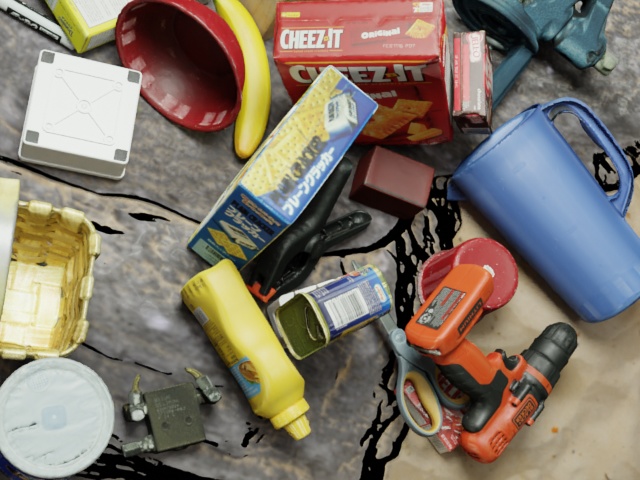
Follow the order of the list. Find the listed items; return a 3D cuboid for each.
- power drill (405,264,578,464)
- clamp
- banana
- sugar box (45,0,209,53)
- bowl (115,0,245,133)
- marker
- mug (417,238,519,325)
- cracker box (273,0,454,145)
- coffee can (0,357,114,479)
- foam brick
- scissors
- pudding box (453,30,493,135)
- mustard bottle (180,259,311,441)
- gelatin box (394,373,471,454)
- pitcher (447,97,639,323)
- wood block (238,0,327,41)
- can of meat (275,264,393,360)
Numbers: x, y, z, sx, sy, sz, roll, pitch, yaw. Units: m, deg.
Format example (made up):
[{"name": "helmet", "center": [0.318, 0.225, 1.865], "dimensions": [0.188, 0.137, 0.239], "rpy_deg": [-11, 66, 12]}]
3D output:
[{"name": "power drill", "center": [0.182, 0.114, 1.106], "dimensions": [0.184, 0.057, 0.187], "rpy_deg": [-49, 121, -20]}, {"name": "clamp", "center": [-0.008, 0.001, 1.142], "dimensions": [0.171, 0.120, 0.039], "rpy_deg": [-49, 53, -6]}, {"name": "banana", "center": [-0.086, -0.188, 1.182], "dimensions": [0.069, 0.037, 0.198], "rpy_deg": [-13, 87, -33]}, {"name": "sugar box", "center": [-0.207, -0.277, 1.159], "dimensions": [0.175, 0.048, 0.093], "rpy_deg": [-29, 85, -34]}, {"name": "bowl", "center": [-0.134, -0.193, 1.111], "dimensions": [0.162, 0.162, 0.055], "rpy_deg": [42, 55, -3]}, {"name": "marker", "center": [-0.312, -0.241, 1.135], "dimensions": [0.121, 0.020, 0.020], "rpy_deg": [30, 67, -9]}, {"name": "mug", "center": [0.162, 0.056, 1.176], "dimensions": [0.093, 0.082, 0.117], "rpy_deg": [26, 67, -10]}, {"name": "cracker box", "center": [0.053, -0.167, 1.106], "dimensions": [0.164, 0.213, 0.072], "rpy_deg": [0, 73, 11]}, {"name": "coffee can", "center": [-0.248, 0.169, 0.969], "dimensions": [0.102, 0.140, 0.103], "rpy_deg": [5, 73, -18]}, {"name": "foam brick", "center": [0.080, -0.064, 1.199], "dimensions": [0.078, 0.053, 0.051], "rpy_deg": [21, 69, -14]}, {"name": "scissors", "center": [0.102, 0.109, 1.144], "dimensions": [0.096, 0.016, 0.202], "rpy_deg": [-10, 76, -22]}, {"name": "pudding box", "center": [0.164, -0.166, 1.143], "dimensions": [0.039, 0.113, 0.090], "rpy_deg": [1, 85, 11]}, {"name": "mustard bottle", "center": [-0.067, 0.116, 1.071], "dimensions": [0.058, 0.096, 0.191], "rpy_deg": [-30, 85, -25]}, {"name": "gelatin box", "center": [0.135, 0.175, 1.159], "dimensions": [0.073, 0.030, 0.089], "rpy_deg": [-36, 88, -24]}, {"name": "pitcher", "center": [0.278, -0.033, 1.211], "dimensions": [0.243, 0.149, 0.144], "rpy_deg": [49, 63, -4]}, {"name": "wood block", "center": [-0.028, -0.310, 1.150], "dimensions": [0.090, 0.206, 0.090], "rpy_deg": [-31, 86, -24]}, {"name": "can of meat", "center": [0.014, 0.070, 1.048], "dimensions": [0.083, 0.102, 0.057], "rpy_deg": [-23, 82, -25]}]
